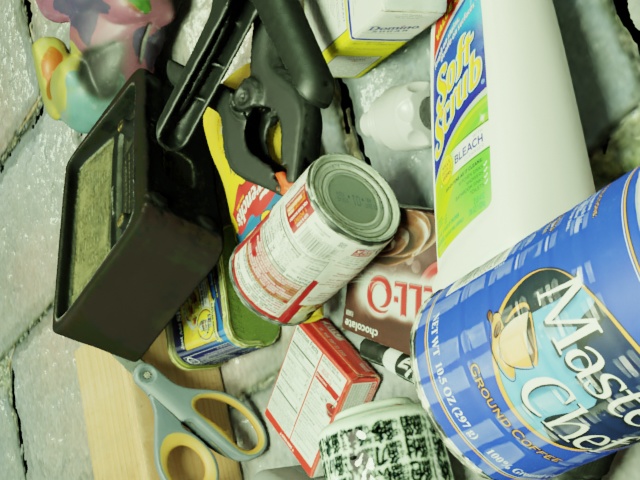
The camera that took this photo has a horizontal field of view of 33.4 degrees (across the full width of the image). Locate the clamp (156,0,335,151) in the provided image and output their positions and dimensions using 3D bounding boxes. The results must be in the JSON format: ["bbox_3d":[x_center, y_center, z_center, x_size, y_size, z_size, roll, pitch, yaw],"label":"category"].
[{"bbox_3d":[-0.050,-0.161,0.710,0.165,0.036,0.210,-17,64,43],"label":"clamp"}]

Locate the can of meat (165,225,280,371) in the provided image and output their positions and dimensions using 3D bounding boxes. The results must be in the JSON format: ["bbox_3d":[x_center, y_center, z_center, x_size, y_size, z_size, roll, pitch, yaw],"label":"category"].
[{"bbox_3d":[-0.079,0.045,0.843,0.084,0.057,0.102,-24,70,48],"label":"can of meat"}]

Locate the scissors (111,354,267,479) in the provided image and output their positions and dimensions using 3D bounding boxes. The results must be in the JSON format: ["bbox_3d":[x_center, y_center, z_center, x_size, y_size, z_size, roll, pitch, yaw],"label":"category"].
[{"bbox_3d":[-0.137,0.125,0.822,0.096,0.201,0.016,-61,2,-25],"label":"scissors"}]

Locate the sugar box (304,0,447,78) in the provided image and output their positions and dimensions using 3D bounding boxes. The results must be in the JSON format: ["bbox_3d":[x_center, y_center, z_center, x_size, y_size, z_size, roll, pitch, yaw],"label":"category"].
[{"bbox_3d":[0.030,-0.163,0.664,0.176,0.048,0.093,171,97,-74],"label":"sugar box"}]

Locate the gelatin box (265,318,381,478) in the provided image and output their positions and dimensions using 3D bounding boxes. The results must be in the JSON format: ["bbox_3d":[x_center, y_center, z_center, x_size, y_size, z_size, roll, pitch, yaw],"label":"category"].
[{"bbox_3d":[0.000,0.111,0.759,0.073,0.030,0.089,45,124,45],"label":"gelatin box"}]

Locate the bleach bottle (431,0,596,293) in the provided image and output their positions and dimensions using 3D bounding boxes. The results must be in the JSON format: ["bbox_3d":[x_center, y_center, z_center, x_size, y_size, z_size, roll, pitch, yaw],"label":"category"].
[{"bbox_3d":[0.095,-0.090,0.597,0.103,0.068,0.251,128,143,-58],"label":"bleach bottle"}]

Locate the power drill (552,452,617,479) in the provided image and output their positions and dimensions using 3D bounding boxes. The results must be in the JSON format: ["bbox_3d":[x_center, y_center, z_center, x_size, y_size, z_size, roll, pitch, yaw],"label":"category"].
[{"bbox_3d":[0.185,0.095,0.497,0.188,0.057,0.184,41,120,45],"label":"power drill"}]

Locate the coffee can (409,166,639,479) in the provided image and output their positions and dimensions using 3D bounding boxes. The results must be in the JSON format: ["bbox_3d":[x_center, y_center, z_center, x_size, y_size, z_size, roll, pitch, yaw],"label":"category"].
[{"bbox_3d":[0.122,0.037,0.458,0.141,0.102,0.103,-38,60,44],"label":"coffee can"}]

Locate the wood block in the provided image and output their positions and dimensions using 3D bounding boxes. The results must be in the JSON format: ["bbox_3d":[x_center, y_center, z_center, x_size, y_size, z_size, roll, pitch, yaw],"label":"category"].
[{"bbox_3d":[-0.129,0.174,0.876,0.090,0.090,0.206,-35,62,46],"label":"wood block"}]

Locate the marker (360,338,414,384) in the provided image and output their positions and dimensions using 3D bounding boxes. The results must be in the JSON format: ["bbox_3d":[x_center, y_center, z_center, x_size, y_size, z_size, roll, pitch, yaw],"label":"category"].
[{"bbox_3d":[0.066,0.086,0.683,0.121,0.020,0.020,22,107,51],"label":"marker"}]

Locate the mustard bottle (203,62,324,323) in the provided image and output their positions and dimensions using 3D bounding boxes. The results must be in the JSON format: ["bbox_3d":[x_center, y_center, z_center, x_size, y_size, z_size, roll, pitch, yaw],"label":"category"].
[{"bbox_3d":[-0.031,-0.030,0.780,0.096,0.058,0.191,-37,61,43],"label":"mustard bottle"}]

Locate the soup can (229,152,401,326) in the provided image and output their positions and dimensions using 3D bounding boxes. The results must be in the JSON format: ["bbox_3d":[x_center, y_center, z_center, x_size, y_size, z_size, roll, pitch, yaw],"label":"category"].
[{"bbox_3d":[-0.004,0.001,0.671,0.102,0.068,0.068,-46,55,42],"label":"soup can"}]

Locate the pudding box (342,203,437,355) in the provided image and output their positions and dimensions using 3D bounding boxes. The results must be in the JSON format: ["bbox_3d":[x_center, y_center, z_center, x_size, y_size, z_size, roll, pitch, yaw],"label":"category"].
[{"bbox_3d":[0.066,0.026,0.668,0.114,0.039,0.090,17,103,52],"label":"pudding box"}]

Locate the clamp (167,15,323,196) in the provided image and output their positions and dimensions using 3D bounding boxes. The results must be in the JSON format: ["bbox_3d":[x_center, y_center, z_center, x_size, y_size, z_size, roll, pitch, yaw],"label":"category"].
[{"bbox_3d":[-0.051,-0.095,0.743,0.120,0.039,0.171,-34,60,37],"label":"clamp"}]
